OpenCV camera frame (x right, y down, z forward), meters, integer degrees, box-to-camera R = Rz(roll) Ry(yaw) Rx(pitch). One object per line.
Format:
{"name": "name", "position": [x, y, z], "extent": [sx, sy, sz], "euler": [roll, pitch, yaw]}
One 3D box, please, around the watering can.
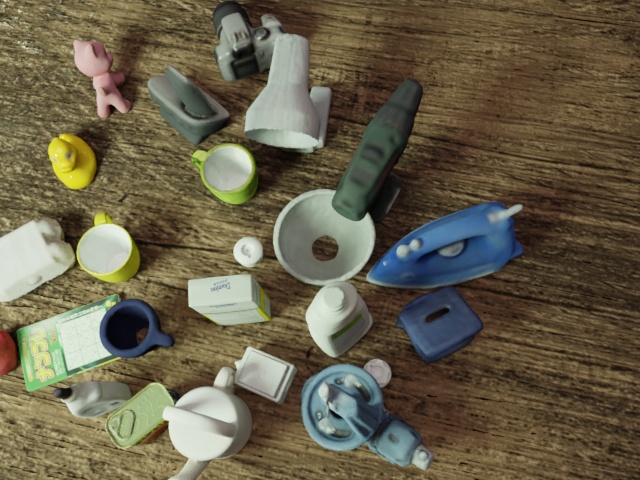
{"name": "watering can", "position": [-0.161, 0.268, 0.812], "extent": [0.101, 0.173, 0.194], "euler": [-4, -19, 2]}

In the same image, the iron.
{"name": "iron", "position": [0.198, 0.007, 0.913], "extent": [0.258, 0.118, 0.141], "euler": [-19, -19, -4]}

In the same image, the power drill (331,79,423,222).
{"name": "power drill", "position": [0.094, -0.120, 0.926], "extent": [0.075, 0.230, 0.208], "euler": [26, -16, 12]}

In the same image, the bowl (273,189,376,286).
{"name": "bowl", "position": [0.009, 0.003, 0.958], "extent": [0.167, 0.167, 0.075], "euler": [0, -19, 3]}

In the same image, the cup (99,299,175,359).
{"name": "cup", "position": [-0.277, 0.151, 0.910], "extent": [0.117, 0.092, 0.095], "euler": [15, -18, 8]}

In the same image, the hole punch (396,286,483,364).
{"name": "hole punch", "position": [0.184, 0.129, 0.897], "extent": [0.109, 0.101, 0.091], "euler": [-27, -18, -6]}

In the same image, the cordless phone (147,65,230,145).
{"name": "cordless phone", "position": [-0.245, -0.266, 1.005], "extent": [0.147, 0.094, 0.185], "euler": [37, -13, 14]}

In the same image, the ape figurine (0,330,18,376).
{"name": "ape figurine", "position": [-0.535, 0.182, 0.914], "extent": [0.078, 0.076, 0.092], "euler": [-40, -17, -10]}

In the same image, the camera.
{"name": "camera", "position": [-0.143, -0.397, 1.090], "extent": [0.143, 0.136, 0.101], "euler": [-21, -19, -4]}

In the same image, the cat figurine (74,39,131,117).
{"name": "cat figurine", "position": [-0.411, -0.311, 1.065], "extent": [0.067, 0.127, 0.118], "euler": [-19, -19, -3]}

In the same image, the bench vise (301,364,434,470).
{"name": "bench vise", "position": [0.066, 0.239, 0.797], "extent": [0.207, 0.121, 0.220], "euler": [12, -18, 7]}

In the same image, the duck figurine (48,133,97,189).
{"name": "duck figurine", "position": [-0.454, -0.153, 1.029], "extent": [0.077, 0.104, 0.086], "euler": [-18, -19, -3]}

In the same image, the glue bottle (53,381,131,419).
{"name": "glue bottle", "position": [-0.345, 0.231, 0.844], "extent": [0.078, 0.037, 0.173], "euler": [-22, -19, -5]}

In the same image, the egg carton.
{"name": "egg carton", "position": [-0.497, 0.035, 0.975], "extent": [0.150, 0.107, 0.069], "euler": [-32, -18, -8]}

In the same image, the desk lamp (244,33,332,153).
{"name": "desk lamp", "position": [-0.048, -0.228, 0.967], "extent": [0.118, 0.203, 0.213], "euler": [6, -19, 5]}
